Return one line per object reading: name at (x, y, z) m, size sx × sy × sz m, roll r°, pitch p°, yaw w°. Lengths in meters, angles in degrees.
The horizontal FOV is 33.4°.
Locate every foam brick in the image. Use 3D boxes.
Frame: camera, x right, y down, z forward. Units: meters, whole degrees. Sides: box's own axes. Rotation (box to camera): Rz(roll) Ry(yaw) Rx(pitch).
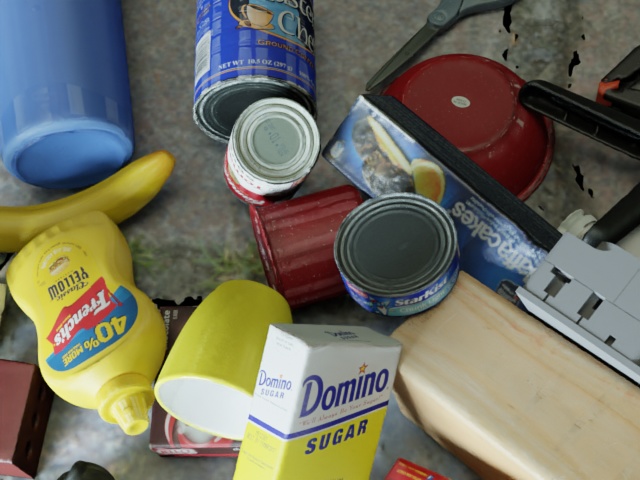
foam brick at (-0.236, 0.134, 0.800) m, size 0.051 × 0.053 × 0.078 m, roll 3°, pitch 65°, yaw 8°

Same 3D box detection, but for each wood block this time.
wood block at (0.145, 0.122, 0.708) m, size 0.090 × 0.091 × 0.206 m, roll -41°, pitch 50°, yaw -15°

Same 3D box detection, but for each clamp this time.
clamp at (0.314, -0.144, 0.881) m, size 0.171 × 0.039 × 0.120 m, roll -1°, pitch 62°, yaw 6°
clamp at (0.260, -0.068, 0.821) m, size 0.209 × 0.036 × 0.164 m, roll -7°, pitch 55°, yaw -18°

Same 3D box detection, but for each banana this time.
banana at (-0.212, -0.026, 0.870) m, size 0.197 × 0.069 × 0.037 m, roll -11°, pitch 44°, yaw -7°

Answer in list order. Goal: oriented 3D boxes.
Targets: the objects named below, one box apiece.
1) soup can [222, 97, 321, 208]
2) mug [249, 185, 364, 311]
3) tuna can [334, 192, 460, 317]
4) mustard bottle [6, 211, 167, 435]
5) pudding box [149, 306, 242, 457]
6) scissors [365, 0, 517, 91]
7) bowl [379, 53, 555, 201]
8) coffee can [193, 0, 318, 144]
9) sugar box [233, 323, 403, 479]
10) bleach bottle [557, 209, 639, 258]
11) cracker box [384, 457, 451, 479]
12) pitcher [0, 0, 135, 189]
soup can at (-0.039, -0.066, 0.827) m, size 0.068 × 0.102 × 0.068 m, roll 1°, pitch 82°, yaw -9°
mug at (-0.005, 0.001, 0.827) m, size 0.081 × 0.093 × 0.117 m, roll -16°, pitch 26°, yaw -7°
tuna can at (0.055, 0.011, 0.743) m, size 0.086 × 0.033 × 0.086 m, roll -7°, pitch 55°, yaw 10°
mustard bottle at (-0.167, 0.068, 0.799) m, size 0.096 × 0.058 × 0.192 m, roll -32°, pitch 51°, yaw -2°
pudding box at (-0.077, 0.106, 0.801) m, size 0.090 × 0.039 × 0.113 m, roll -2°, pitch 63°, yaw 6°
scissors at (0.100, -0.210, 0.951) m, size 0.201 × 0.016 × 0.096 m, roll -31°, pitch 62°, yaw -11°
bowl at (0.113, -0.097, 0.873) m, size 0.162 × 0.055 × 0.162 m, roll -3°, pitch 63°, yaw 5°
coffee can at (-0.054, -0.164, 0.899) m, size 0.103 × 0.103 × 0.140 m, roll -4°, pitch 63°, yaw 5°
sugar box at (-0.008, 0.144, 0.700) m, size 0.048 × 0.093 × 0.176 m, roll 23°, pitch 102°, yaw 43°
bleach bottle at (0.258, 0.076, 0.765) m, size 0.102 × 0.068 × 0.251 m, roll -36°, pitch 62°, yaw -9°
cracker box at (0.061, 0.258, 0.651) m, size 0.164 × 0.072 × 0.213 m, roll 12°, pitch 61°, yaw 51°
pitcher at (-0.238, -0.167, 0.915) m, size 0.144 × 0.149 × 0.243 m, roll 8°, pitch 58°, yaw -38°
